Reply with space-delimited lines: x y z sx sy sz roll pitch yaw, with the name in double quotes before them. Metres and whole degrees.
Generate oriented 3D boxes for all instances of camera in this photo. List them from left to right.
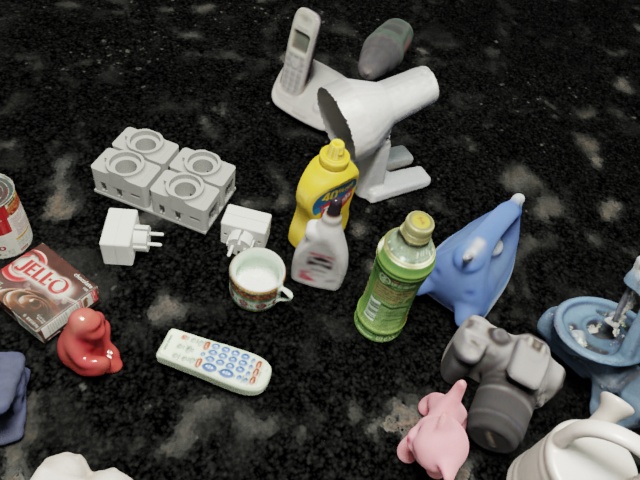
"camera" 0.221 0.180 0.712 0.143 0.101 0.137 28 52 12

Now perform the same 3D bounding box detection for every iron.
"iron" 0.243 0.001 0.833 0.118 0.141 0.259 35 54 17

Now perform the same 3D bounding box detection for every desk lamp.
"desk lamp" 0.091 -0.166 0.892 0.204 0.213 0.117 -18 57 -23

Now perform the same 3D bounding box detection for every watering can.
"watering can" 0.285 0.240 0.616 0.101 0.194 0.173 17 50 3

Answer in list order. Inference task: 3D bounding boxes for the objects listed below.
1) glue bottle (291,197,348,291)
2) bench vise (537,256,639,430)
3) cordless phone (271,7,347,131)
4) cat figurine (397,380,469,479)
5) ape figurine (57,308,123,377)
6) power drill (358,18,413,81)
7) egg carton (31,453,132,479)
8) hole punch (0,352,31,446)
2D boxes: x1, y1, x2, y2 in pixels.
"glue bottle" 0.007 0.003 0.766 0.078 0.173 0.037 11 50 -2
"bench vise" 0.391 0.127 0.710 0.122 0.220 0.207 -35 65 -32
"cordless phone" -0.005 -0.294 0.994 0.147 0.185 0.094 30 53 14
"cat figurine" 0.140 0.218 0.655 0.067 0.118 0.128 27 52 11
"ape figurine" -0.273 0.114 0.675 0.076 0.092 0.078 9 51 -4
"power drill" 0.097 -0.267 0.977 0.075 0.208 0.230 20 51 6
"egg carton" -0.252 0.289 0.553 0.107 0.069 0.150 18 51 4
"hole punch" -0.378 0.163 0.615 0.109 0.091 0.101 -4 53 -14
